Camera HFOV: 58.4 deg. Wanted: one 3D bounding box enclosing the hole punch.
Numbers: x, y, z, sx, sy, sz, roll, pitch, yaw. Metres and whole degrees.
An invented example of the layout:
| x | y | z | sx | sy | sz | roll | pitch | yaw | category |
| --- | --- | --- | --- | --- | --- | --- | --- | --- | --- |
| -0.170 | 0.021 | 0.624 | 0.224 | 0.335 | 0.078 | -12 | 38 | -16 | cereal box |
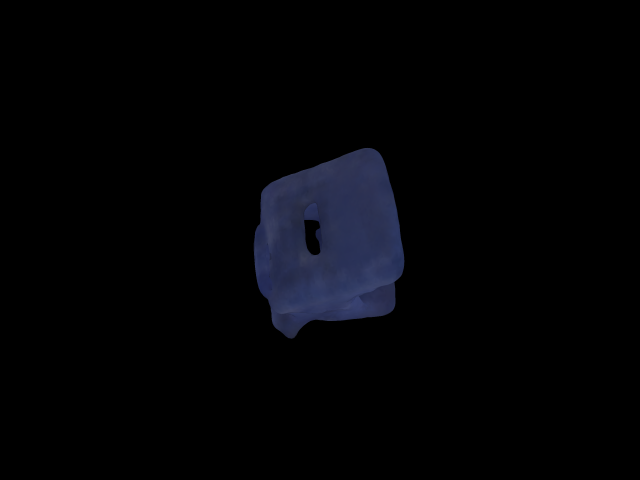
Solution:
| x | y | z | sx | sy | sz | roll | pitch | yaw | category |
| --- | --- | --- | --- | --- | --- | --- | --- | --- | --- |
| 0.004 | 0.001 | 0.400 | 0.101 | 0.091 | 0.108 | -6 | 63 | -3 | hole punch |
